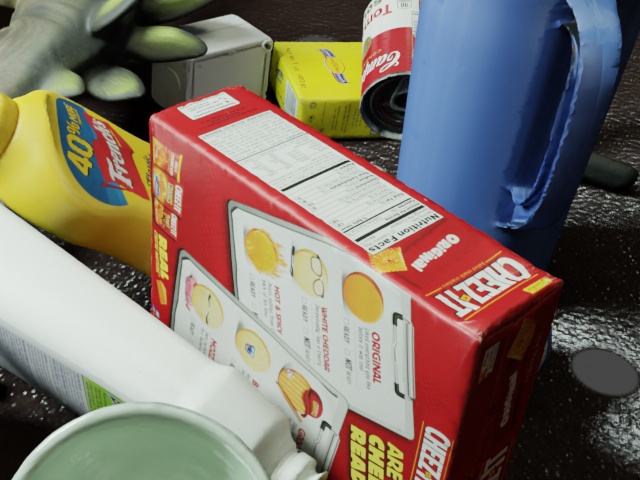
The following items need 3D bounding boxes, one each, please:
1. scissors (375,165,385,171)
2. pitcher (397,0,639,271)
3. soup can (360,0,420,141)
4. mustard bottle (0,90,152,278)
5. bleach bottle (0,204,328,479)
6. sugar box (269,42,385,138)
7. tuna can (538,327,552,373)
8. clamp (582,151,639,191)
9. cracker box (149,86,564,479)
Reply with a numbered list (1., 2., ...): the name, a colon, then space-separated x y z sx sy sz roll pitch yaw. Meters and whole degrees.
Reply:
1. scissors: -0.005 0.001 0.720 0.096 0.016 0.201 14 37 13
2. pitcher: 0.114 -0.073 0.650 0.145 0.243 0.149 27 40 24
3. soup can: 0.065 -0.135 0.806 0.068 0.068 0.102 6 52 -3
4. mustard bottle: -0.135 -0.036 0.624 0.191 0.058 0.096 28 33 -41
5. bleach bottle: -0.106 0.066 0.554 0.251 0.102 0.068 31 63 18
6. sugar box: 0.055 -0.125 0.878 0.176 0.048 0.093 -5 41 -15
7. tuna can: 0.091 0.048 0.614 0.033 0.086 0.086 -19 44 -35
8. clamp: 0.159 -0.094 0.835 0.171 0.039 0.120 0 61 -13
9. cracker box: 0.004 0.040 0.540 0.214 0.164 0.072 34 45 32
